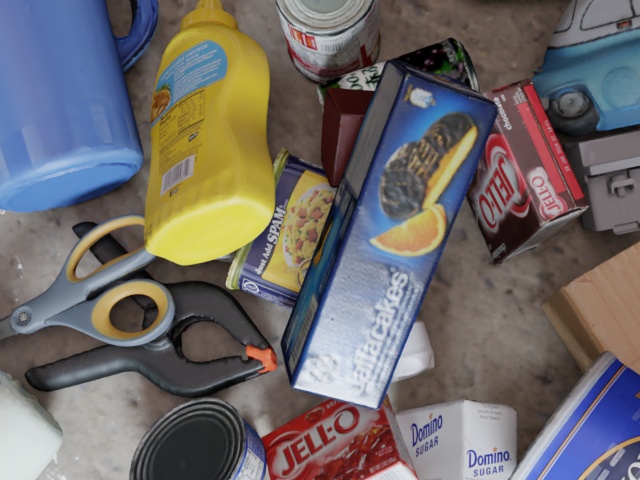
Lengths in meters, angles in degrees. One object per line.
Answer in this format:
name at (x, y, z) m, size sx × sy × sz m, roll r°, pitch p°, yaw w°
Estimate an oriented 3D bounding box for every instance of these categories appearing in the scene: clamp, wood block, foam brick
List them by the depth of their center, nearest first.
wood block at (0.236, 0.102, 0.667) m, size 0.091 × 0.090 × 0.206 m, roll -29°, pitch 79°, yaw -3°
foam brick at (0.042, -0.064, 0.686) m, size 0.078 × 0.053 × 0.051 m, roll 3°, pitch 116°, yaw -10°
clamp at (-0.111, 0.051, 0.728) m, size 0.171 × 0.039 × 0.120 m, roll 5°, pitch 84°, yaw 7°

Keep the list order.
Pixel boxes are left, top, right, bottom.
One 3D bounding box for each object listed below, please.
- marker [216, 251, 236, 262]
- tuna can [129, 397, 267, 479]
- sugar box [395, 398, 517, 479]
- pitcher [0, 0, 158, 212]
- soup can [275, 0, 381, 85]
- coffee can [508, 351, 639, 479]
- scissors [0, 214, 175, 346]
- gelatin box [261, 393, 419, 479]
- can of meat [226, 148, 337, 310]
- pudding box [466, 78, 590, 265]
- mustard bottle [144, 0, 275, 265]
marker at (-0.060, -0.045, 0.751) m, size 0.020 × 0.020 × 0.121 m, roll 3°, pitch 79°, yaw 4°
tuna can at (-0.078, 0.146, 0.687) m, size 0.086 × 0.033 × 0.086 m, roll -19°, pitch 44°, yaw 19°
sugar box at (0.080, 0.190, 0.649) m, size 0.048 × 0.093 × 0.176 m, roll 12°, pitch 72°, yaw -21°
pitcher at (-0.195, -0.150, 0.733) m, size 0.149 × 0.145 × 0.243 m, roll -20°, pitch 82°, yaw 12°
soup can at (0.007, -0.152, 0.723) m, size 0.068 × 0.102 × 0.068 m, roll -1°, pitch 80°, yaw 4°
coffee can at (0.183, 0.141, 0.572) m, size 0.140 × 0.102 × 0.103 m, roll 36°, pitch 84°, yaw 19°
scissors at (-0.180, 0.063, 0.711) m, size 0.202 × 0.016 × 0.096 m, roll -39°, pitch 71°, yaw 1°
gelatin box at (0.010, 0.139, 0.679) m, size 0.089 × 0.030 × 0.073 m, roll -30°, pitch 40°, yaw 10°
can of meat at (-0.005, 0.001, 0.719) m, size 0.084 × 0.057 × 0.102 m, roll 21°, pitch 82°, yaw 5°
pudding box at (0.124, -0.041, 0.688) m, size 0.039 × 0.113 × 0.090 m, roll -20°, pitch 78°, yaw -8°
mustard bottle at (-0.074, -0.085, 0.713) m, size 0.096 × 0.058 × 0.191 m, roll -29°, pitch 52°, yaw 38°
